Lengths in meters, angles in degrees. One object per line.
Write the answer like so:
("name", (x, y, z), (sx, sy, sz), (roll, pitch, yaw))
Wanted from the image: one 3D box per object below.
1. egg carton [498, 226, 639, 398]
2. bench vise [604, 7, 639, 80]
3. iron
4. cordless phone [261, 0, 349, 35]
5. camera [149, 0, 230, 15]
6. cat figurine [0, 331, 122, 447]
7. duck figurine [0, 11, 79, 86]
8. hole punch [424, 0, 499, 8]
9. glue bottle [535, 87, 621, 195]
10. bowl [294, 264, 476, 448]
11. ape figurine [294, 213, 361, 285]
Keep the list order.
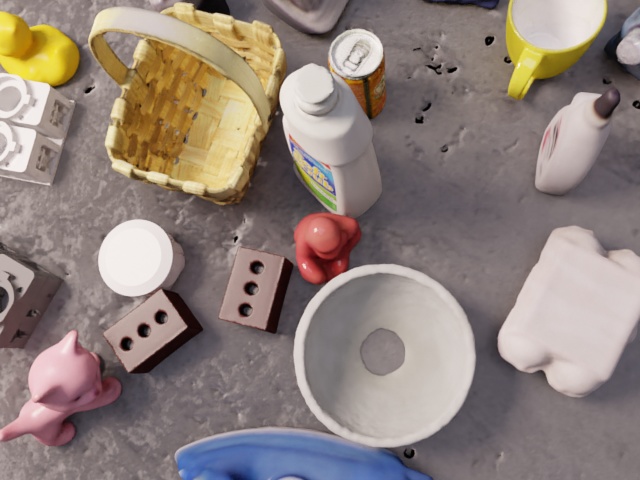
("egg carton", (0.242, 0.067, 0.543), (0.107, 0.069, 0.150), (28, 84, 11))
("bench vise", (0.365, -0.242, 0.506), (0.121, 0.220, 0.207), (27, 84, 11))
("iron", (-0.032, 0.236, 0.509), (0.258, 0.141, 0.119), (11, 81, 9))
("cordless phone", (-0.014, -0.316, 0.583), (0.094, 0.185, 0.148), (20, 83, 10))
("camera", (-0.131, -0.325, 0.642), (0.136, 0.101, 0.143), (-15, 78, 4))
("cat figurine", (-0.260, 0.151, 0.564), (0.128, 0.118, 0.067), (-44, 78, -2))
("duck figurine", (-0.339, -0.226, 0.657), (0.104, 0.086, 0.077), (15, 82, 9))
("hole punch", (0.160, -0.319, 0.611), (0.101, 0.091, 0.109), (9, 81, 9))
("glue bottle", (0.236, -0.097, 0.520), (0.037, 0.173, 0.078), (8, 81, 9))
("bowl", (0.062, 0.109, 0.554), (0.167, 0.075, 0.167), (-1, 80, 7))
("ape figurine", (0.005, 0.002, 0.572), (0.078, 0.092, 0.076), (-33, 78, 0))
